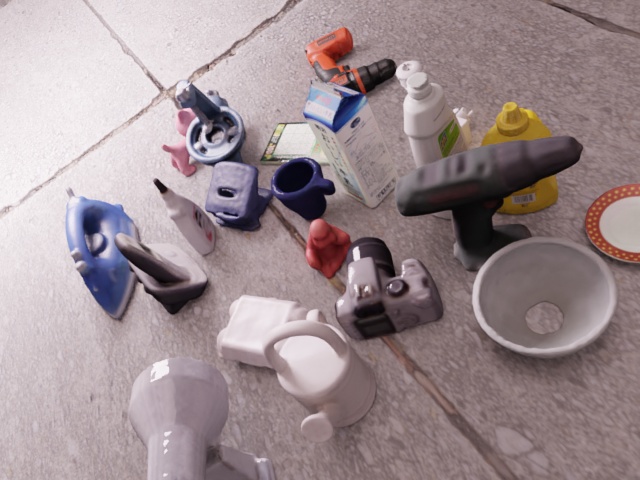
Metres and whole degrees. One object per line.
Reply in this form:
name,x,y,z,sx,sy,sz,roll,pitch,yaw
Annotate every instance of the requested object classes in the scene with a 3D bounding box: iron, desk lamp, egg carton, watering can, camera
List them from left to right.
iron,-0.421,0.015,1.062,0.118,0.142,0.257,-28,48,4
desk lamp,-0.136,0.270,0.686,0.118,0.214,0.203,-27,48,5
egg carton,-0.078,0.140,0.854,0.149,0.070,0.107,4,57,28
watering can,-0.001,0.162,0.716,0.101,0.195,0.172,-33,48,-1
camera,0.088,0.054,0.818,0.143,0.101,0.136,-17,50,14

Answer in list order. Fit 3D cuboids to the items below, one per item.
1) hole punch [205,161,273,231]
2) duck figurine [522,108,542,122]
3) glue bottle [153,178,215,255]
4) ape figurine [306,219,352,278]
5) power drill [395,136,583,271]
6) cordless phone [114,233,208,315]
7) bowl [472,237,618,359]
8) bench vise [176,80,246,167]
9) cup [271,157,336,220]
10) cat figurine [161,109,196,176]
hole punch,-0.153,-0.080,1.040,0.108,0.091,0.101,10,61,31
duck figurine,0.318,-0.156,0.877,0.077,0.086,0.104,-17,50,14
glue bottle,-0.240,-0.049,1.004,0.037,0.174,0.078,-22,49,9
ape figurine,0.008,0.003,0.900,0.077,0.092,0.076,-19,50,12
power drill,0.224,-0.045,0.756,0.229,0.209,0.075,-7,53,21
cordless phone,-0.284,0.027,0.959,0.094,0.186,0.147,-45,50,-11
bowl,0.282,0.082,0.722,0.167,0.075,0.167,-13,51,17
bench vise,-0.223,-0.233,1.102,0.121,0.220,0.206,-35,48,-2
cup,-0.014,-0.077,0.970,0.117,0.095,0.092,11,61,32
cat figurine,-0.276,-0.219,1.185,0.067,0.118,0.128,28,71,38
